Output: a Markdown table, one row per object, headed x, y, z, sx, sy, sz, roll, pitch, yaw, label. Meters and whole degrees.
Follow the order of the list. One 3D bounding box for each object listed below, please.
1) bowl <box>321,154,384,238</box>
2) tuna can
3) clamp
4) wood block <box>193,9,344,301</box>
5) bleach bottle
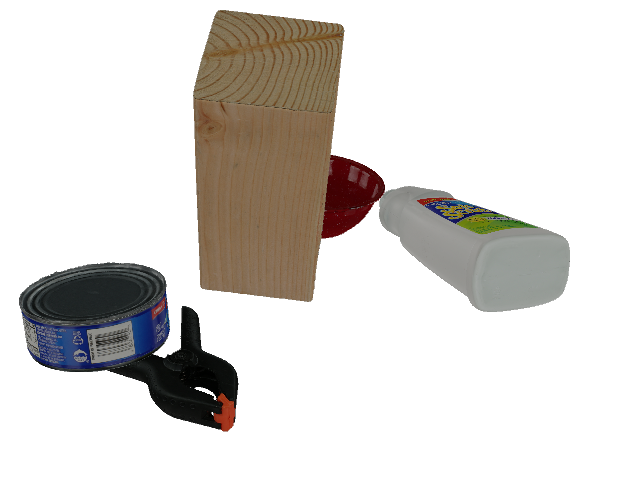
| x | y | z | sx | sy | sz | roll | pitch | yaw | label |
| --- | --- | --- | --- | --- | --- | --- | --- | --- | --- |
| -0.009 | -0.046 | 1.222 | 0.162 | 0.055 | 0.162 | 5 | 27 | -3 | bowl |
| -0.133 | 0.045 | 0.633 | 0.086 | 0.034 | 0.086 | -3 | 21 | 1 | tuna can |
| -0.123 | 0.114 | 0.978 | 0.172 | 0.039 | 0.120 | 29 | 44 | 34 | clamp |
| -0.039 | -0.054 | 0.775 | 0.091 | 0.090 | 0.206 | 7 | -39 | 1 | wood block |
| 0.120 | -0.006 | 1.002 | 0.102 | 0.068 | 0.251 | -5 | 17 | -25 | bleach bottle |
